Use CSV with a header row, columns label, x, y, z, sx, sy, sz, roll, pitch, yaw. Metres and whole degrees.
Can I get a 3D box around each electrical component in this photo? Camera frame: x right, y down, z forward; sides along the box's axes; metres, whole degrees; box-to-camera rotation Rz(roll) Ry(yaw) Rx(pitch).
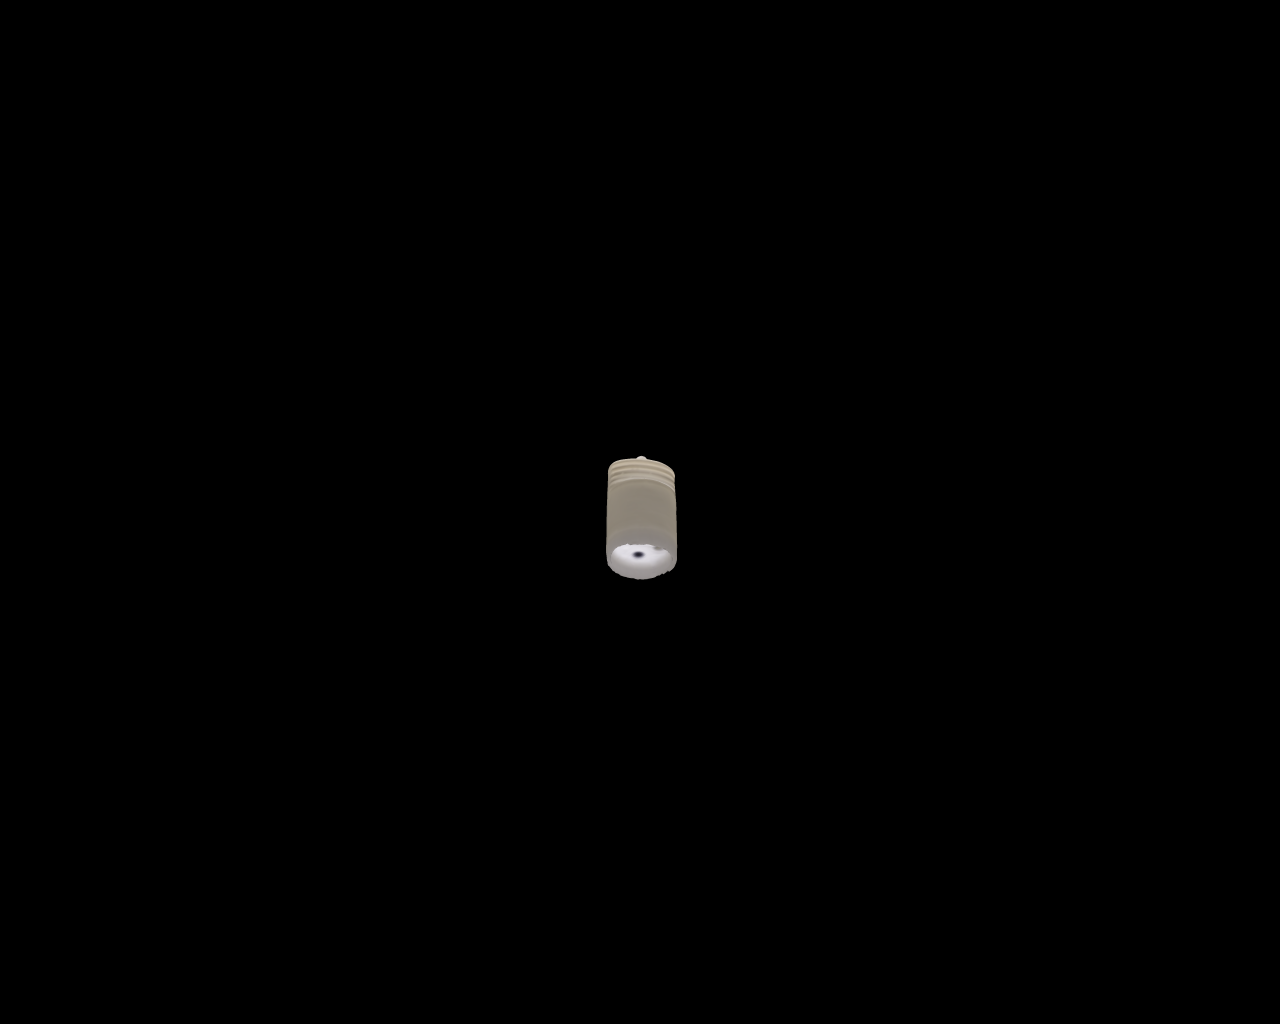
label,x,y,z,sx,sy,sz,roll,pitch,yaw
electrical component,0.001,-0.003,0.650,0.043,0.081,0.043,0,-35,0
